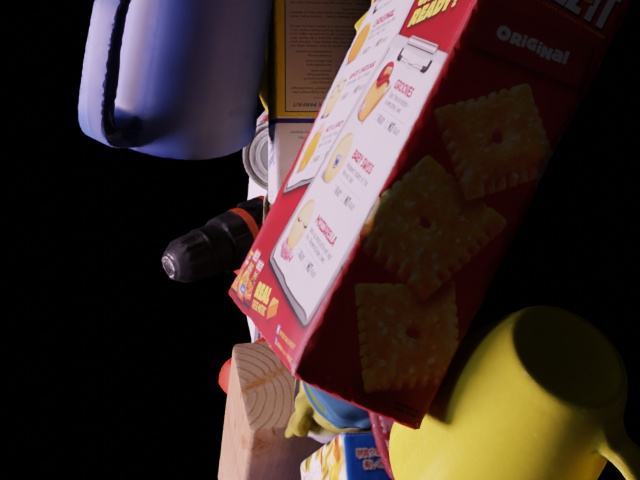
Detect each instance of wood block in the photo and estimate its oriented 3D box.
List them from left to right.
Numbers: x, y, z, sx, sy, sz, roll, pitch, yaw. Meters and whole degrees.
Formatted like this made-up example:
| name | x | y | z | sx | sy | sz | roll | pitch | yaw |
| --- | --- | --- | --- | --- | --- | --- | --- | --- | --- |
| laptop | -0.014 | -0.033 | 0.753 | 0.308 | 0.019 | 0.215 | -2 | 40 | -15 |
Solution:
| name | x | y | z | sx | sy | sz | roll | pitch | yaw |
| --- | --- | --- | --- | --- | --- | --- | --- | --- | --- |
| wood block | -0.036 | 0.187 | 0.955 | 0.206 | 0.090 | 0.090 | 100 | 160 | -45 |

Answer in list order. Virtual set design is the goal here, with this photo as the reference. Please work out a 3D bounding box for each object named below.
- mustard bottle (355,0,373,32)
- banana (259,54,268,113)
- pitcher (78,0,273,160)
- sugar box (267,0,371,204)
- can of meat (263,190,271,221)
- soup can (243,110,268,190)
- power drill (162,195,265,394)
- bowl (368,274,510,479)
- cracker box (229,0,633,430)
| name | x | y | z | sx | sy | sz | roll | pitch | yaw |
| --- | --- | --- | --- | --- | --- | --- | --- | --- | --- |
| mustard bottle | 0.047 | -0.089 | 0.704 | 0.096 | 0.058 | 0.192 | -102 | 16 | -61 |
| banana | -0.044 | -0.145 | 0.907 | 0.198 | 0.037 | 0.069 | -119 | 8 | -61 |
| pitcher | -0.095 | -0.183 | 0.741 | 0.149 | 0.144 | 0.243 | -114 | 30 | -49 |
| sugar box | 0.007 | -0.114 | 0.805 | 0.048 | 0.093 | 0.176 | -153 | 64 | -77 |
| can of meat | -0.006 | 0.001 | 0.885 | 0.083 | 0.057 | 0.102 | -17 | -70 | -69 |
| soup can | -0.028 | -0.089 | 0.960 | 0.102 | 0.068 | 0.068 | -69 | -16 | -67 |
| power drill | -0.057 | 0.053 | 0.965 | 0.057 | 0.184 | 0.188 | 31 | 131 | 42 |
| bowl | 0.069 | 0.060 | 0.613 | 0.162 | 0.055 | 0.162 | 179 | 90 | -78 |
| cracker box | 0.043 | -0.038 | 0.507 | 0.214 | 0.072 | 0.164 | -63 | 16 | 2 |
